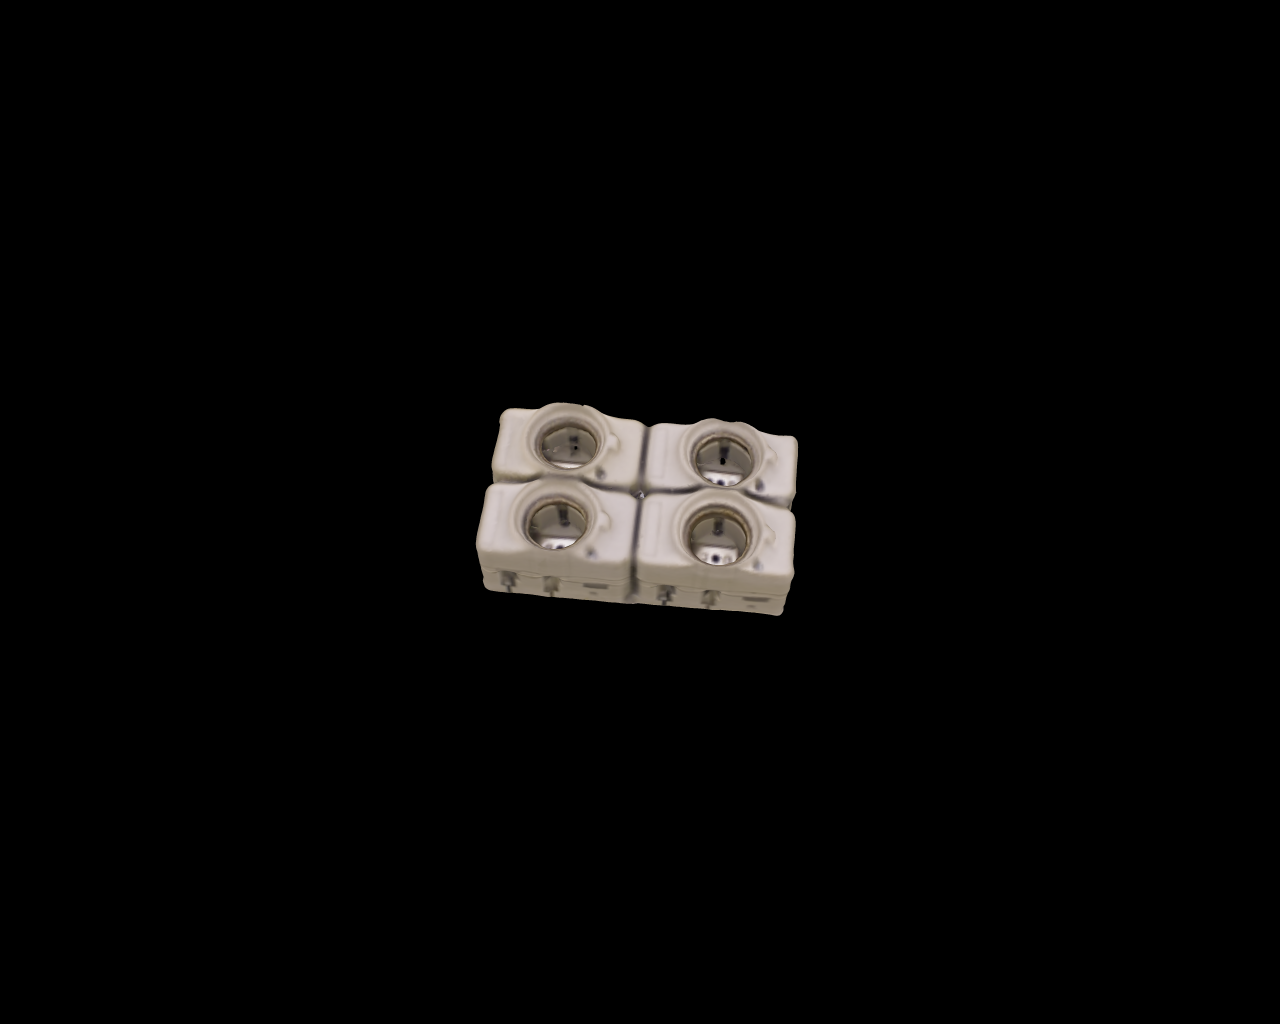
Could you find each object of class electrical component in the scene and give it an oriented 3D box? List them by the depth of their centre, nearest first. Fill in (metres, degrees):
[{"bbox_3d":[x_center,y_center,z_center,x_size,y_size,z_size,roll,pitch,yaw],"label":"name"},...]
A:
[{"bbox_3d":[0.001,-0.003,0.650,0.186,0.105,0.060,5,-31,3],"label":"electrical component"}]
